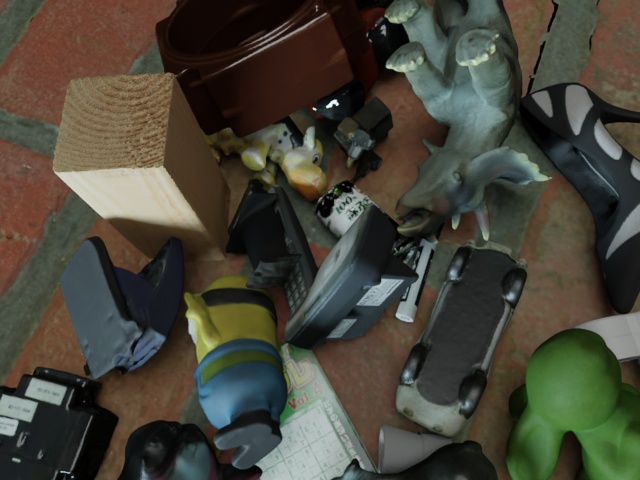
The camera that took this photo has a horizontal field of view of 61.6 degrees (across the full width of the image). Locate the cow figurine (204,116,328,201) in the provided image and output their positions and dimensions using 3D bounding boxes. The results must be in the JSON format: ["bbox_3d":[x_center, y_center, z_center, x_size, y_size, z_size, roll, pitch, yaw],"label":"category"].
[{"bbox_3d":[-0.052,-0.110,0.606,0.167,0.068,0.098,27,68,15],"label":"cow figurine"}]

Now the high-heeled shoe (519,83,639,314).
[{"bbox_3d":[0.267,-0.055,0.560,0.145,0.086,0.248,9,71,20],"label":"high-heeled shoe"}]

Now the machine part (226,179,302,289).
[{"bbox_3d":[-0.062,-0.002,0.538,0.084,0.039,0.139,-59,32,18],"label":"machine part"}]

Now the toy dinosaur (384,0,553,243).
[{"bbox_3d":[0.165,-0.183,0.587,0.131,0.192,0.405,-12,48,32],"label":"toy dinosaur"}]

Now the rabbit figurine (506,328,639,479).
[{"bbox_3d":[0.229,0.141,0.446,0.170,0.159,0.121,45,38,-11],"label":"rabbit figurine"}]

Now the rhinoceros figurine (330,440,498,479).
[{"bbox_3d":[0.057,0.228,0.435,0.190,0.073,0.112,-23,102,0],"label":"rhinoceros figurine"}]

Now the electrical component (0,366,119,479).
[{"bbox_3d":[-0.264,0.191,0.506,0.115,0.058,0.134,14,70,7],"label":"electrical component"}]

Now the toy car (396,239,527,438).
[{"bbox_3d":[0.138,0.086,0.516,0.074,0.056,0.202,22,65,19],"label":"toy car"}]

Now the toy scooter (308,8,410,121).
[{"bbox_3d":[0.016,-0.206,0.633,0.135,0.075,0.184,10,53,36],"label":"toy scooter"}]

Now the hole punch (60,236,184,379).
[{"bbox_3d":[-0.180,0.063,0.515,0.092,0.142,0.116,-5,68,-46],"label":"hole punch"}]

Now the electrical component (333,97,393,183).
[{"bbox_3d":[0.050,-0.107,0.583,0.078,0.102,0.045,-38,77,-2],"label":"electrical component"}]

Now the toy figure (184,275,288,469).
[{"bbox_3d":[-0.072,0.109,0.492,0.089,0.082,0.180,-6,38,-19],"label":"toy figure"}]

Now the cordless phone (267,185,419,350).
[{"bbox_3d":[-0.001,-0.002,0.526,0.089,0.146,0.184,-1,52,-35],"label":"cordless phone"}]

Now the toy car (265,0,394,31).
[{"bbox_3d":[0.021,-0.309,0.686,0.202,0.053,0.089,-17,71,2],"label":"toy car"}]

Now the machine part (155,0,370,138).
[{"bbox_3d":[-0.066,-0.216,0.567,0.201,0.087,0.201,-28,48,4],"label":"machine part"}]

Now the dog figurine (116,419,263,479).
[{"bbox_3d":[-0.147,0.259,0.445,0.219,0.109,0.191,-28,109,-29],"label":"dog figurine"}]
